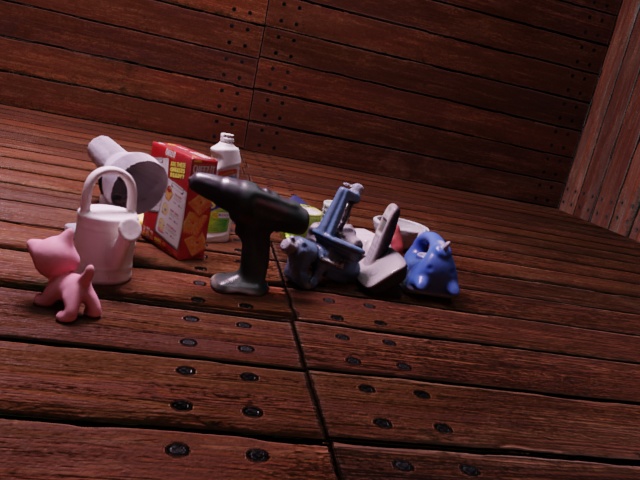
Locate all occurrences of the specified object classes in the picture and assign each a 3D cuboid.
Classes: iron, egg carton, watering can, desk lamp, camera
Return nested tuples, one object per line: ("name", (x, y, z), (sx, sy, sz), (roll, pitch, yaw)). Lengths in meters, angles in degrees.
("iron", (0.246, 0.040, 1.330), (0.119, 0.141, 0.258), (10, 14, -10))
("egg carton", (0.107, 0.017, 1.453), (0.108, 0.069, 0.149), (-1, 19, -42))
("watering can", (-0.356, -0.027, 0.974), (0.172, 0.194, 0.101), (18, 15, 23))
("desk lamp", (-0.405, -0.087, 1.126), (0.202, 0.213, 0.118), (22, 17, 35))
("camera", (0.012, 0.005, 1.355), (0.142, 0.101, 0.137), (23, 18, 38))

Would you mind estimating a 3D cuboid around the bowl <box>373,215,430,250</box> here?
("bowl", (0.230, -0.015, 1.671), (0.167, 0.075, 0.167), (12, 14, -3))

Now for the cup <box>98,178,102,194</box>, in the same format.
("cup", (-0.515, -0.136, 1.470), (0.118, 0.095, 0.091), (-1, 19, -42))

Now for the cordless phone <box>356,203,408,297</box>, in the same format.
("cordless phone", (0.142, 0.019, 1.236), (0.094, 0.185, 0.147), (8, 15, -16))

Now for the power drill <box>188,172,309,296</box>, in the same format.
("power drill", (-0.139, -0.008, 1.054), (0.230, 0.208, 0.075), (7, 15, -21))

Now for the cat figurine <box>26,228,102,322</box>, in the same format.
("cat figurine", (-0.373, 0.043, 0.838), (0.127, 0.118, 0.067), (20, 16, 29))

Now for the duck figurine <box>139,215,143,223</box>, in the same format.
("duck figurine", (-0.405, -0.072, 1.332), (0.105, 0.086, 0.077), (-2, 19, -44))

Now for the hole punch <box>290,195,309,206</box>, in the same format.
("hole punch", (-0.046, -0.073, 1.632), (0.101, 0.091, 0.109), (14, 14, 6))

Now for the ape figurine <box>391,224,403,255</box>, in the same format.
("ape figurine", (0.195, -0.001, 1.552), (0.078, 0.092, 0.076), (3, 16, -31))

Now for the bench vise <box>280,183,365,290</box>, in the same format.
("bench vise", (0.024, -0.009, 1.171), (0.121, 0.220, 0.208), (20, 16, 28))
